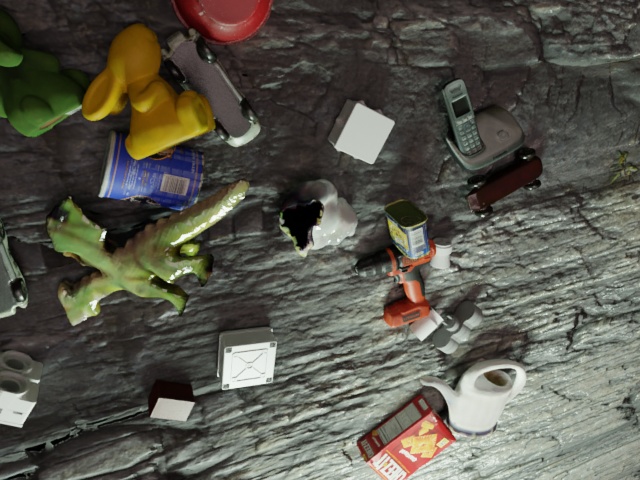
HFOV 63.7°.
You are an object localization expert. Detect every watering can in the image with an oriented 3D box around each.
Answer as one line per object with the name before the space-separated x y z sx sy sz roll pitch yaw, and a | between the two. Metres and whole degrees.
watering can | 0.380 0.403 1.321 0.348 0.106 0.220 0 115 -24

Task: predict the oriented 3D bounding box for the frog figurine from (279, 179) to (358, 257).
frog figurine | 0.003 -0.049 0.968 0.161 0.123 0.135 -22 120 -54

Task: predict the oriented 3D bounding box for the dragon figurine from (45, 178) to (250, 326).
dragon figurine | -0.300 0.008 0.805 0.241 0.125 0.403 19 126 -27
